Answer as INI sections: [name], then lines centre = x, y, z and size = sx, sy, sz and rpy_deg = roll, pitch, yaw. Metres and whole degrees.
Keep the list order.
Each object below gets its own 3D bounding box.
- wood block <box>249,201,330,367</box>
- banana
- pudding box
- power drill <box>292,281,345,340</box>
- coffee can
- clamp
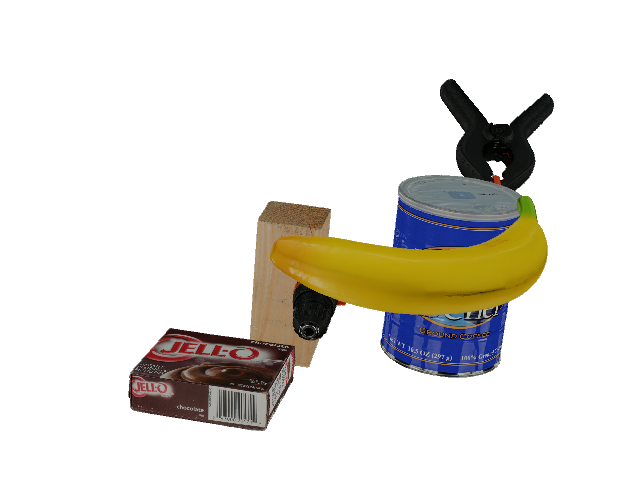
[wood block]
centre = -0.044, 0.060, 1.489
size = 0.090, 0.206, 0.090
rpy_deg = 8, 21, 6
[banana]
centre = 0.067, 0.015, 0.618
size = 0.197, 0.037, 0.070
rpy_deg = -8, 38, -34
[pudding box]
centre = -0.084, 0.109, 0.852
size = 0.113, 0.039, 0.090
rpy_deg = 9, 21, 10
[power drill]
centre = 0.062, 0.059, 1.239
size = 0.187, 0.057, 0.184
rpy_deg = 1, 28, 5
[coffee can]
centre = 0.107, 0.027, 0.880
size = 0.103, 0.140, 0.103
rpy_deg = 5, 19, -2
[clamp]
centre = 0.169, -0.106, 1.090
size = 0.120, 0.039, 0.171
rpy_deg = 11, 45, 12
